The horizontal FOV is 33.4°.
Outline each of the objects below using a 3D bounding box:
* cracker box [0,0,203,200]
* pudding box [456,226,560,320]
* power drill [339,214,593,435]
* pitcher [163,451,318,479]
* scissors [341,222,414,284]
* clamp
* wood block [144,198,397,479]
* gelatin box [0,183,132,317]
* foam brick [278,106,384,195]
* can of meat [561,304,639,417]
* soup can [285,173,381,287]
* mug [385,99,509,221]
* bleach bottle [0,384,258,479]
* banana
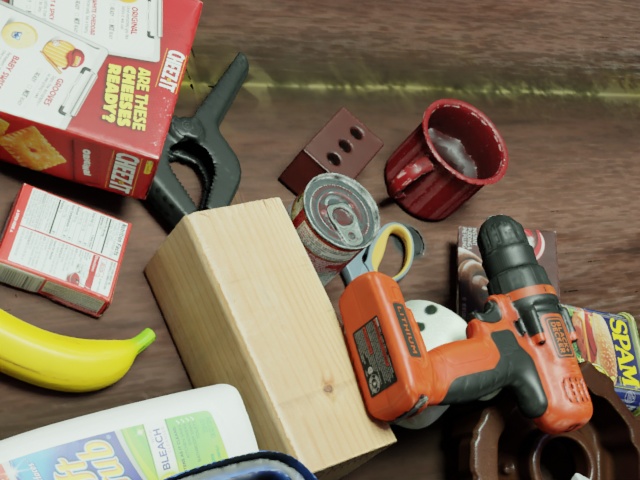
[{"bbox_3d":[-0.214,-0.138,0.818,0.213,0.072,0.164,17,57,-10],"label":"cracker box"},{"bbox_3d":[0.168,0.042,0.961,0.090,0.039,0.113,2,57,5],"label":"pudding box"},{"bbox_3d":[0.110,0.061,0.804,0.187,0.057,0.184,0,60,-31],"label":"power drill"},{"bbox_3d":[-0.073,0.226,0.618,0.242,0.149,0.145,-6,104,-31],"label":"pitcher"},{"bbox_3d":[0.020,0.042,0.908,0.096,0.016,0.201,39,48,-2],"label":"scissors"},{"bbox_3d":[-0.127,-0.090,0.888,0.164,0.036,0.210,8,54,-25],"label":"clamp"},{"bbox_3d":[-0.041,0.082,0.796,0.090,0.090,0.206,-12,68,-38],"label":"wood block"},{"bbox_3d":[-0.191,0.008,0.790,0.089,0.030,0.073,22,50,-18],"label":"gelatin box"},{"bbox_3d":[0.011,-0.071,0.950,0.053,0.051,0.078,41,48,-3],"label":"foam brick"},{"bbox_3d":[0.245,0.111,0.977,0.083,0.058,0.102,11,55,-22],"label":"can of meat"},{"bbox_3d":[-0.006,0.001,0.860,0.068,0.102,0.068,16,54,-23],"label":"soup can"},{"bbox_3d":[0.106,-0.066,0.986,0.117,0.082,0.093,-29,79,-41],"label":"mug"},{"bbox_3d":[-0.160,0.169,0.685,0.250,0.068,0.102,-12,81,-32],"label":"bleach bottle"},{"bbox_3d":[-0.213,0.062,0.741,0.197,0.037,0.069,24,34,-19],"label":"banana"}]
